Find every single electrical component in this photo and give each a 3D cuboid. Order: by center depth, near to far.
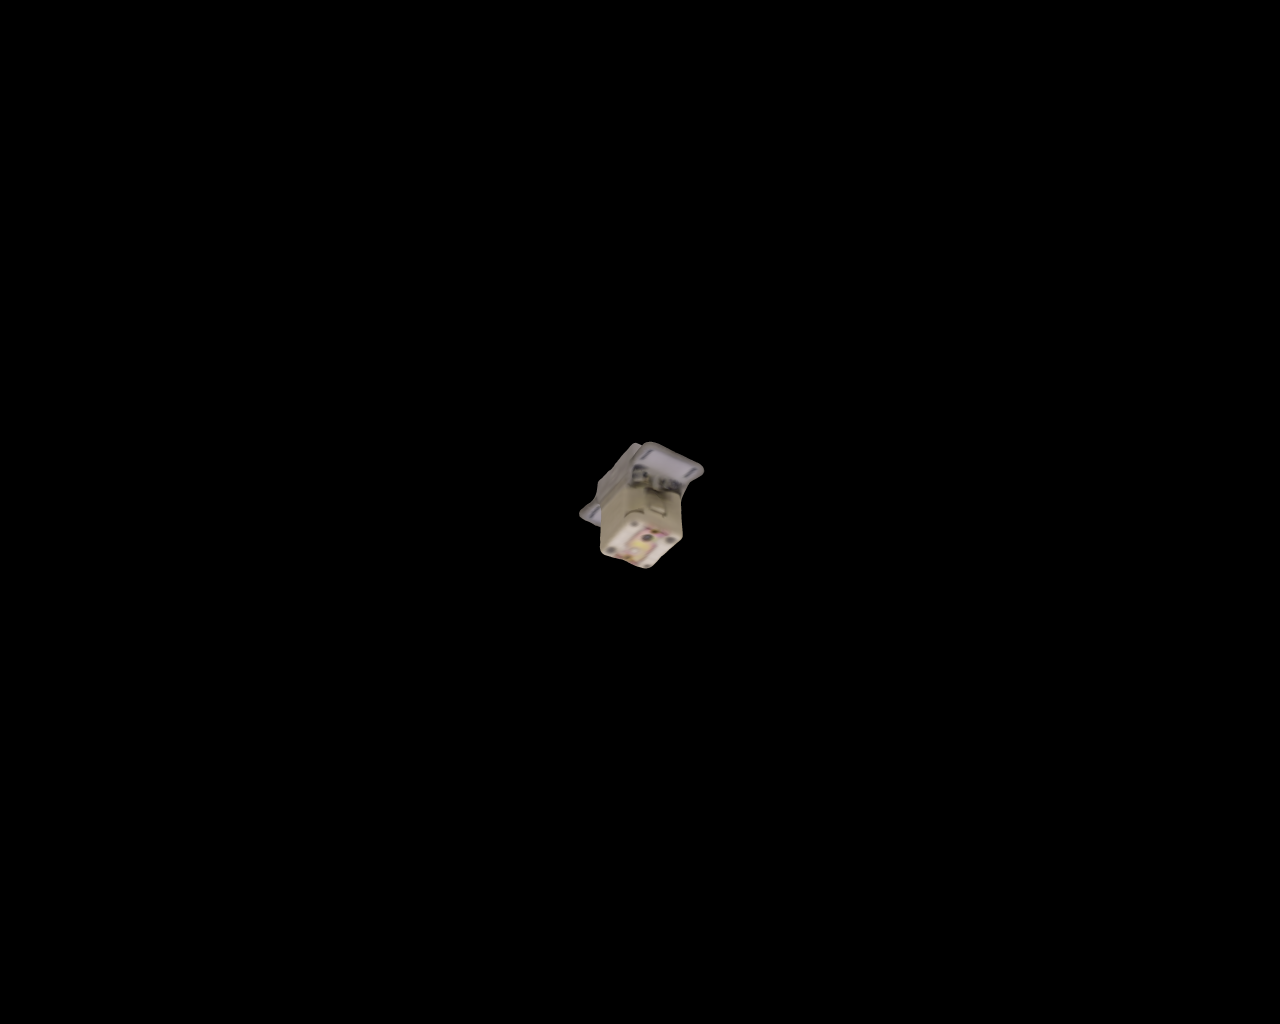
[{"bbox_3d":[0.001,-0.003,0.650,0.042,0.064,0.081,22,-45,-24],"label":"electrical component"}]
